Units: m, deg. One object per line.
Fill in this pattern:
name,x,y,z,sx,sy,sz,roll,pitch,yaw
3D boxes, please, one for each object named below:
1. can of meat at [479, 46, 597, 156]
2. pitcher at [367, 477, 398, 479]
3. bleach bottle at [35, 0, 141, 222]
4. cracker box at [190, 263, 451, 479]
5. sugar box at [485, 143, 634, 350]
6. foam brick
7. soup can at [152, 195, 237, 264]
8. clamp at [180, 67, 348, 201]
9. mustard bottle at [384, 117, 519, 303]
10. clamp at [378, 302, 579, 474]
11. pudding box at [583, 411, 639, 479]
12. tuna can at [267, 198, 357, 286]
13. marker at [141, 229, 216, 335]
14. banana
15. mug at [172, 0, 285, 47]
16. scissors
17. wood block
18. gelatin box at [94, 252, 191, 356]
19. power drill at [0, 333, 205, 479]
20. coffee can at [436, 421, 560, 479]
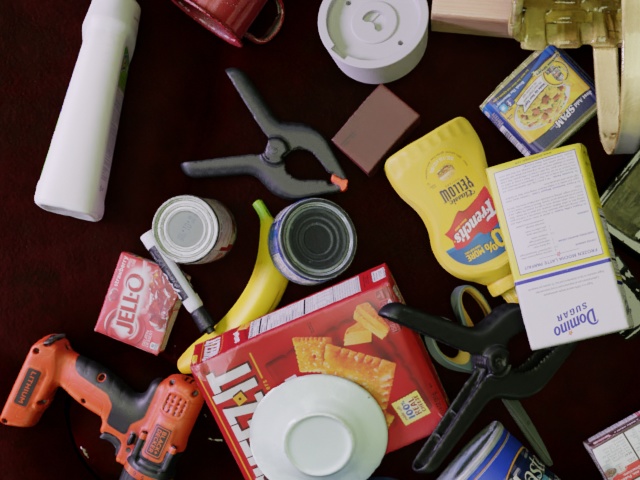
can of meat,0.220,-0.134,1.046,0.102,0.057,0.084,-43,84,5
pitcher,0.040,0.298,0.974,0.145,0.243,0.149,39,89,9
bleach bottle,-0.228,-0.149,1.089,0.068,0.103,0.251,13,84,-7
cracker box,0.003,0.142,1.048,0.214,0.072,0.164,-24,102,5
sugar box,0.221,0.007,0.988,0.093,0.048,0.176,-16,83,22
foam brick,0.056,-0.109,1.069,0.053,0.051,0.078,43,94,6
soup can,-0.124,-0.010,1.065,0.068,0.102,0.068,0,90,5
clamp,-0.046,-0.101,1.087,0.171,0.039,0.120,17,98,1
mustard bottle,0.149,-0.018,1.053,0.096,0.058,0.191,-31,87,-2
clamp,0.154,0.107,1.012,0.209,0.036,0.164,-23,102,-20
pudding box,0.326,0.227,1.042,0.090,0.039,0.113,-30,88,5
tuna can,-0.007,0.001,1.066,0.086,0.034,0.086,3,80,-20
marker,-0.142,0.043,1.078,0.020,0.020,0.121,-34,84,6
banana,-0.076,0.061,1.095,0.070,0.037,0.198,27,91,29
mug,-0.084,-0.247,1.073,0.117,0.093,0.081,35,89,-25
scissors,0.163,0.144,1.051,0.096,0.016,0.202,-18,87,-33
wood block,0.214,-0.244,1.029,0.206,0.090,0.091,6,91,6
gelatin box,-0.184,0.066,1.108,0.073,0.030,0.089,21,92,6
power drill,-0.229,0.195,1.102,0.187,0.057,0.184,26,96,4
coffee can,0.189,0.259,1.026,0.140,0.102,0.103,43,95,5
